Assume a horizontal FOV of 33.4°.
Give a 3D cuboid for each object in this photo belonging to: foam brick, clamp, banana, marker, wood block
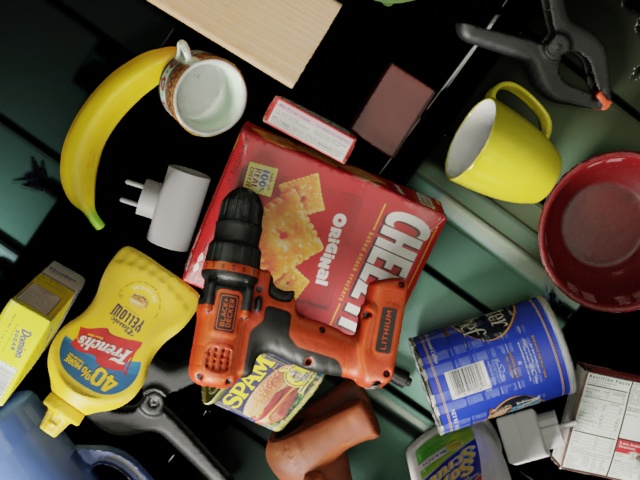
[{"bbox_3d":[0.069,-0.127,1.043,0.051,0.053,0.078,31,96,-7],"label":"foam brick"},{"bbox_3d":[0.230,-0.200,1.043,0.171,0.039,0.120,36,100,-14],"label":"clamp"},{"bbox_3d":[-0.205,-0.111,1.045,0.069,0.037,0.198,23,100,-25],"label":"banana"},{"bbox_3d":[-0.165,0.171,1.091,0.210,0.036,0.164,6,99,-7],"label":"clamp"},{"bbox_3d":[0.040,0.121,1.100,0.121,0.020,0.020,26,97,-6],"label":"marker"},{"bbox_3d":[-0.091,-0.234,0.999,0.206,0.090,0.091,30,97,-6],"label":"wood block"}]

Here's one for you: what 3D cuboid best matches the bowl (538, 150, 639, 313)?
[{"bbox_3d":[0.292,-0.011,1.069,0.162,0.055,0.162,0,100,-2],"label":"bowl"}]

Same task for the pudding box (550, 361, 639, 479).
[{"bbox_3d":[0.301,0.191,1.113,0.090,0.039,0.113,13,97,-3],"label":"pudding box"}]

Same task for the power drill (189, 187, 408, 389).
[{"bbox_3d":[-0.018,0.055,0.977,0.187,0.057,0.184,11,81,-8],"label":"power drill"}]

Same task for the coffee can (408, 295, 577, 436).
[{"bbox_3d":[0.170,0.125,1.063,0.140,0.103,0.103,-18,100,1],"label":"coffee can"}]

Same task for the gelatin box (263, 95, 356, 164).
[{"bbox_3d":[-0.010,-0.107,1.030,0.089,0.073,0.030,27,98,-3],"label":"gelatin box"}]

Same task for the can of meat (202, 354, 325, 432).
[{"bbox_3d":[-0.054,0.131,1.043,0.083,0.057,0.102,29,114,-23],"label":"can of meat"}]

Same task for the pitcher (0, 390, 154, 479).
[{"bbox_3d":[-0.258,0.269,1.063,0.145,0.149,0.243,-25,99,46],"label":"pitcher"}]

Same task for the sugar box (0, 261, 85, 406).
[{"bbox_3d":[-0.272,0.083,1.001,0.048,0.176,0.093,31,98,-5],"label":"sugar box"}]

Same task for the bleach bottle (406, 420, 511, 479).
[{"bbox_3d":[0.145,0.243,1.007,0.102,0.251,0.068,-30,100,3],"label":"bleach bottle"}]

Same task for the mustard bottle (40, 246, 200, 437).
[{"bbox_3d":[-0.207,0.107,1.037,0.096,0.058,0.191,35,76,-1],"label":"mustard bottle"}]

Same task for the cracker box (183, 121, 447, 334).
[{"bbox_3d":[-0.007,0.001,1.045,0.213,0.072,0.164,23,104,-5],"label":"cracker box"}]
